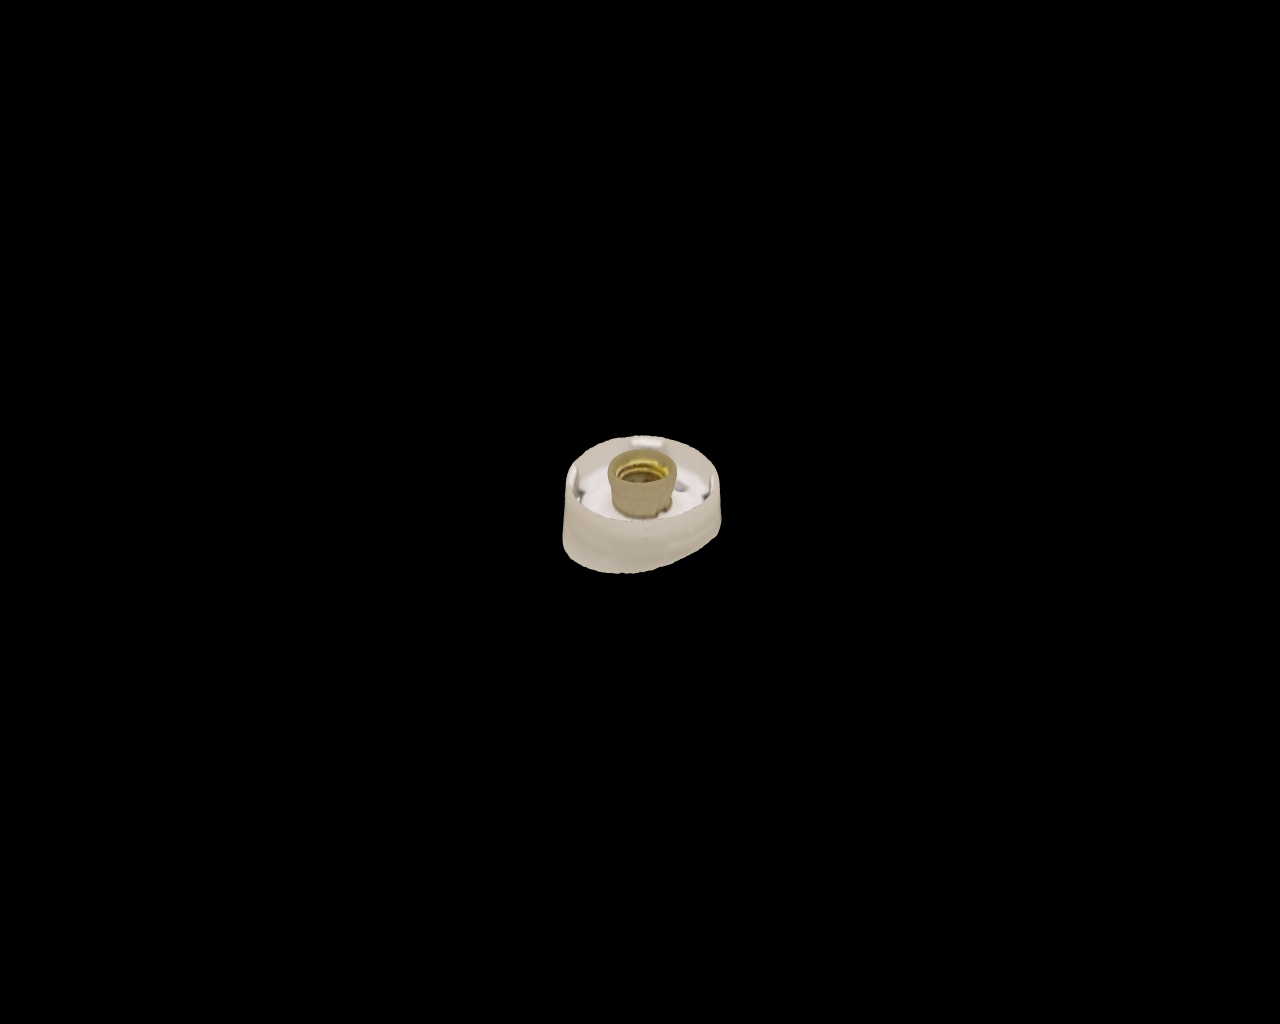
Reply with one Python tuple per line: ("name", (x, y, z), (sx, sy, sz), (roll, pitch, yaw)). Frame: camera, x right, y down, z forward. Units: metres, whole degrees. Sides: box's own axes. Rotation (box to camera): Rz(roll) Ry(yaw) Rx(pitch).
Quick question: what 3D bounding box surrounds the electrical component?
("electrical component", (0.001, -0.003, 0.650), (0.099, 0.064, 0.099), (0, 37, 0))
